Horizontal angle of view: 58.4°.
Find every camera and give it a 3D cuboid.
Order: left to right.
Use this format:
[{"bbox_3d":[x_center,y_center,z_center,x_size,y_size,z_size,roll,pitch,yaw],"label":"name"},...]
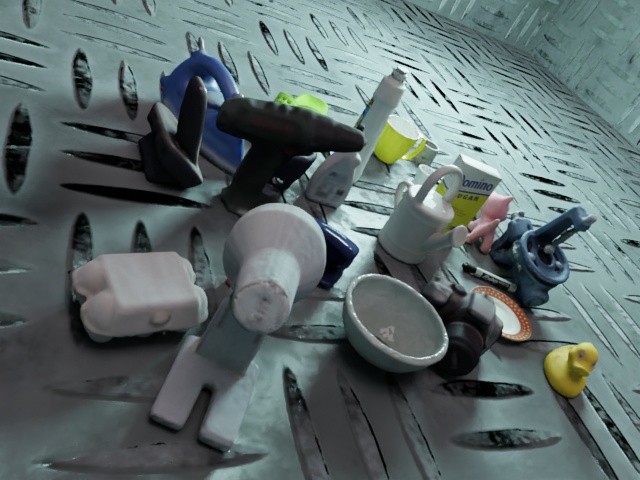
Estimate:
[{"bbox_3d":[0.214,0.135,0.898,0.143,0.100,0.137,34,34,5],"label":"camera"}]

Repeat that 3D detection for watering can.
[{"bbox_3d":[0.200,-0.051,1.043,0.172,0.194,0.101,42,35,17],"label":"watering can"}]

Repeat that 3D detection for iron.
[{"bbox_3d":[-0.189,-0.251,1.051,0.119,0.141,0.257,-9,50,-44],"label":"iron"}]

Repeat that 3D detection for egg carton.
[{"bbox_3d":[-0.212,0.068,0.686,0.151,0.069,0.107,-3,46,-40],"label":"egg carton"}]

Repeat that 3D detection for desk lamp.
[{"bbox_3d":[-0.079,0.085,0.638,0.118,0.213,0.203,25,34,-8],"label":"desk lamp"}]

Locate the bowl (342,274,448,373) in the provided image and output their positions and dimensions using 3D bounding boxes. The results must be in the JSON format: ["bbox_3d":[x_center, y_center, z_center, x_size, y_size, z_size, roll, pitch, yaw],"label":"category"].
[{"bbox_3d":[0.097,0.133,0.834,0.168,0.074,0.167,20,35,-15],"label":"bowl"}]

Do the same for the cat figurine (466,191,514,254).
[{"bbox_3d":[0.374,-0.050,1.244,0.067,0.117,0.128,31,34,0],"label":"cat figurine"}]

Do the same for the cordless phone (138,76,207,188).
[{"bbox_3d":[-0.218,-0.191,0.912,0.094,0.185,0.147,1,43,-36],"label":"cordless phone"}]

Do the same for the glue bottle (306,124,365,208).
[{"bbox_3d":[0.040,-0.140,1.054,0.078,0.173,0.037,16,36,-20],"label":"glue bottle"}]

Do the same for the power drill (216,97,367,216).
[{"bbox_3d":[-0.068,-0.128,0.925,0.230,0.208,0.075,20,35,-15],"label":"power drill"}]

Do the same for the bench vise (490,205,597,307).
[{"bbox_3d":[0.436,-0.005,1.141,0.122,0.219,0.207,3,43,-35],"label":"bench vise"}]

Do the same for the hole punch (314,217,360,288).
[{"bbox_3d":[0.008,0.003,0.919,0.108,0.091,0.101,34,34,5],"label":"hole punch"}]

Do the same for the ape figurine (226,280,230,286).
[{"bbox_3d":[-0.081,0.032,0.813,0.077,0.092,0.076,46,37,22],"label":"ape figurine"}]

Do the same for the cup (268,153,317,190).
[{"bbox_3d":[-0.072,-0.137,1.036,0.118,0.095,0.091,-10,51,-44],"label":"cup"}]

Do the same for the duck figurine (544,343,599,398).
[{"bbox_3d":[0.442,0.211,0.988,0.077,0.086,0.105,33,34,4],"label":"duck figurine"}]
